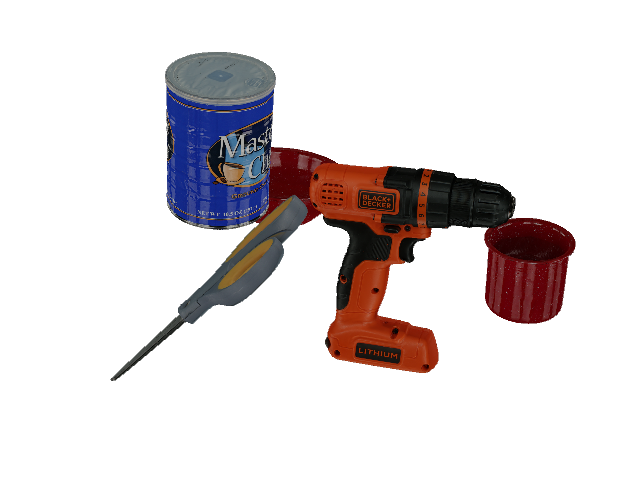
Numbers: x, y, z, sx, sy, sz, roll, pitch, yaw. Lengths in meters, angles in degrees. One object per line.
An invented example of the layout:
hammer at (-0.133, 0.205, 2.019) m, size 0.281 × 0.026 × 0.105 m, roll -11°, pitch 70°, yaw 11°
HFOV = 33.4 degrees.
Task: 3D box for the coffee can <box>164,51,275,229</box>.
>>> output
coffee can at (-0.097, -0.096, 1.027) m, size 0.103 × 0.140 × 0.103 m, roll 3°, pitch 34°, yaw -2°

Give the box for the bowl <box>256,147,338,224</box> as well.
bowl at (-0.050, -0.060, 1.298) m, size 0.162 × 0.055 × 0.162 m, roll 4°, pitch 26°, yaw -2°

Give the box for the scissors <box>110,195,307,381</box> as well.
scissors at (-0.082, 0.048, 0.716) m, size 0.016 × 0.202 × 0.096 m, roll 42°, pitch 13°, yaw -13°

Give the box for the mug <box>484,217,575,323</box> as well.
mug at (0.214, 0.027, 1.128) m, size 0.093 × 0.081 × 0.117 m, roll -5°, pitch 31°, yaw -7°

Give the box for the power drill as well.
power drill at (0.078, 0.024, 0.977) m, size 0.184 × 0.188 × 0.057 m, roll 8°, pitch 18°, yaw 15°
